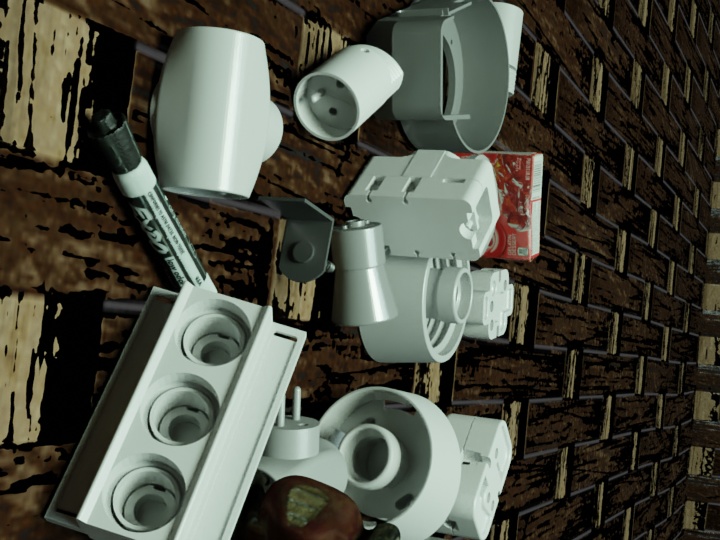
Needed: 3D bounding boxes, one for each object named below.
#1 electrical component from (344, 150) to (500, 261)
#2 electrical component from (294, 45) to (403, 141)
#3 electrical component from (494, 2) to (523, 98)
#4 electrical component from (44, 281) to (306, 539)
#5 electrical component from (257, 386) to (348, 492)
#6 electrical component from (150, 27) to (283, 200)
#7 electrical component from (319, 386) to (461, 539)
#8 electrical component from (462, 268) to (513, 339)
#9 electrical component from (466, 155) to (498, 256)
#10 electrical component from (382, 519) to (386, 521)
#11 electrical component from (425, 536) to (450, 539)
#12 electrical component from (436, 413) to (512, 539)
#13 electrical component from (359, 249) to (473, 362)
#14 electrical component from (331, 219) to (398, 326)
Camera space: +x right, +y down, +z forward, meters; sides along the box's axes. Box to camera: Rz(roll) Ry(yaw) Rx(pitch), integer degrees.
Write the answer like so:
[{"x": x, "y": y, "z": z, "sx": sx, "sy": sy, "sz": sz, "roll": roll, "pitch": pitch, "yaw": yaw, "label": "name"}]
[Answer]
[{"x": 0.044, "y": -0.045, "z": 0.728, "sx": 0.055, "sy": 0.089, "sz": 0.050, "roll": -59, "pitch": 145, "yaw": -44, "label": "electrical component"}, {"x": -0.004, "y": -0.115, "z": 0.668, "sx": 0.081, "sy": 0.043, "sz": 0.043, "roll": -50, "pitch": 138, "yaw": -52, "label": "electrical component"}, {"x": 0.112, "y": -0.180, "z": 0.909, "sx": 0.043, "sy": 0.043, "sz": 0.081, "roll": 22, "pitch": 74, "yaw": -64, "label": "electrical component"}, {"x": -0.082, "y": 0.076, "z": 0.504, "sx": 0.063, "sy": 0.079, "sz": 0.121, "roll": 96, "pitch": 12, "yaw": -59, "label": "electrical component"}, {"x": -0.043, "y": 0.107, "z": 0.620, "sx": 0.077, "sy": 0.044, "sz": 0.079, "roll": -9, "pitch": 102, "yaw": -65, "label": "electrical component"}, {"x": -0.065, "y": -0.074, "z": 0.541, "sx": 0.079, "sy": 0.044, "sz": 0.077, "roll": 10, "pitch": 85, "yaw": -65, "label": "electrical component"}, {"x": 0.016, "y": 0.125, "z": 0.693, "sx": 0.064, "sy": 0.099, "sz": 0.099, "roll": 33, "pitch": 64, "yaw": -56, "label": "electrical component"}, {"x": 0.085, "y": 0.025, "z": 0.869, "sx": 0.078, "sy": 0.057, "sz": 0.058, "roll": -11, "pitch": 104, "yaw": -65, "label": "electrical component"}, {"x": 0.074, "y": -0.050, "z": 0.840, "sx": 0.080, "sy": 0.051, "sz": 0.080, "roll": 4, "pitch": 90, "yaw": -65, "label": "electrical component"}, {"x": 0.039, "y": 0.152, "z": 0.805, "sx": 0.077, "sy": 0.043, "sz": 0.079, "roll": 41, "pitch": 57, "yaw": -60, "label": "electrical component"}, {"x": 0.026, "y": 0.239, "z": 0.770, "sx": 0.150, "sy": 0.062, "sz": 0.089, "roll": 25, "pitch": 71, "yaw": -64, "label": "electrical component"}, {"x": 0.082, "y": 0.168, "z": 0.883, "sx": 0.053, "sy": 0.059, "sz": 0.095, "roll": 71, "pitch": 34, "yaw": -42, "label": "electrical component"}, {"x": 0.047, "y": 0.017, "z": 0.781, "sx": 0.108, "sy": 0.060, "sz": 0.108, "roll": 4, "pitch": 90, "yaw": -65, "label": "electrical component"}, {"x": 0.000, "y": 0.000, "z": 0.701, "sx": 0.044, "sy": 0.044, "sz": 0.065, "roll": -27, "pitch": 113, "yaw": -62, "label": "electrical component"}]
